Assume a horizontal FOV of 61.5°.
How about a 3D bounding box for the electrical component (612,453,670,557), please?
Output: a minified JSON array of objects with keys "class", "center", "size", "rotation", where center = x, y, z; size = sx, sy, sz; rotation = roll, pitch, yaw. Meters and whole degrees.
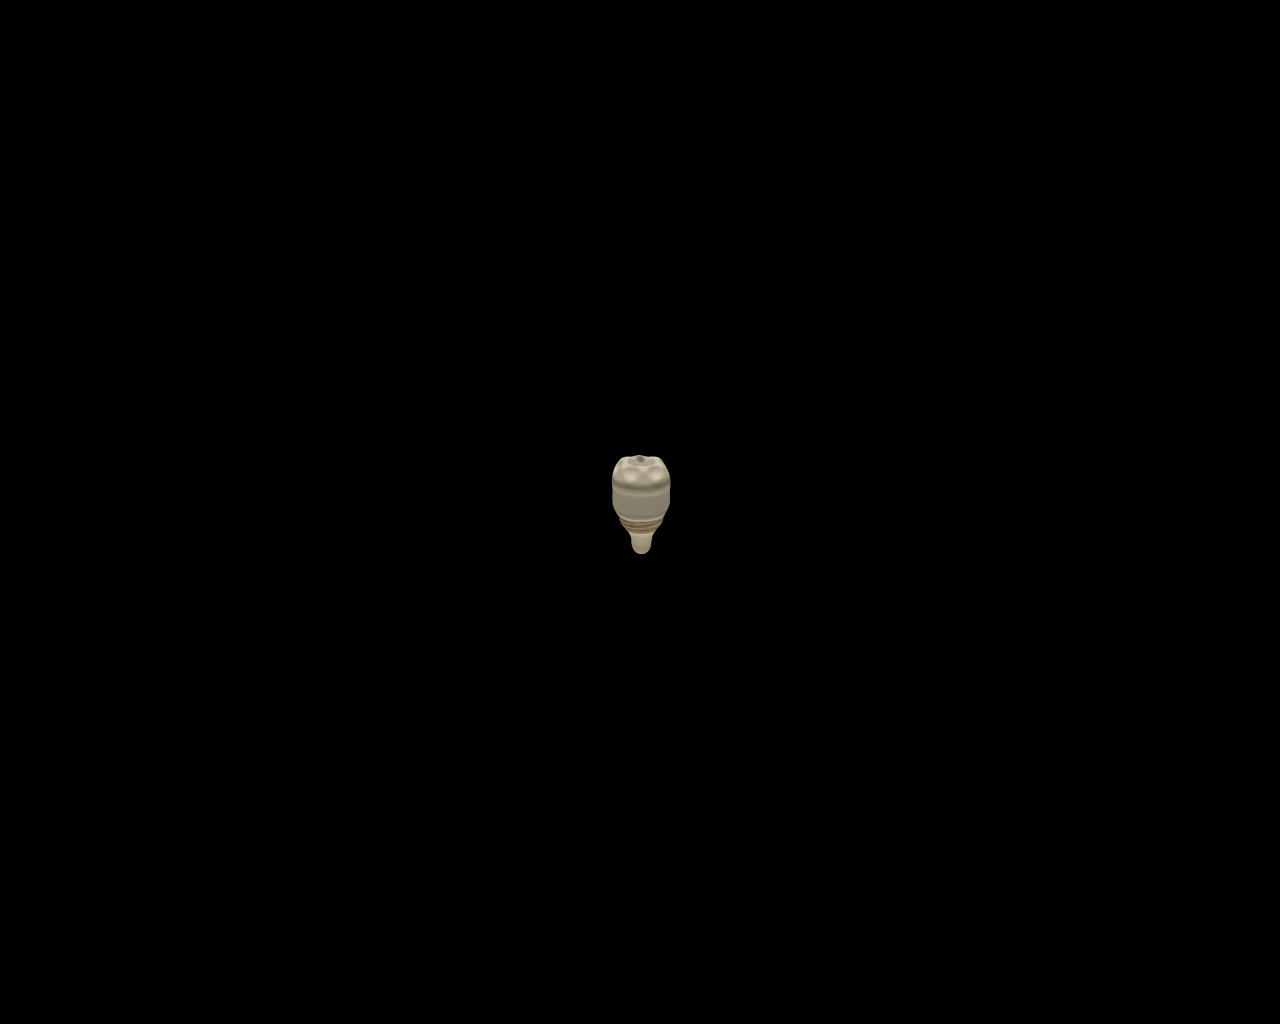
[{"class":"electrical component","center":[0.001,-0.003,0.650],"size":[0.035,0.061,0.035],"rotation":[0,22,0]}]
